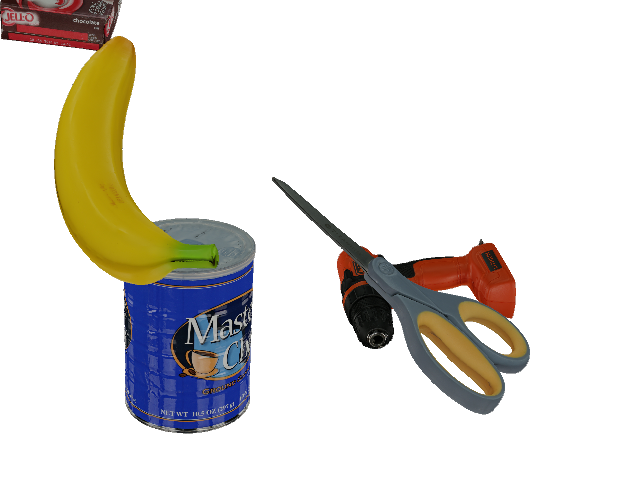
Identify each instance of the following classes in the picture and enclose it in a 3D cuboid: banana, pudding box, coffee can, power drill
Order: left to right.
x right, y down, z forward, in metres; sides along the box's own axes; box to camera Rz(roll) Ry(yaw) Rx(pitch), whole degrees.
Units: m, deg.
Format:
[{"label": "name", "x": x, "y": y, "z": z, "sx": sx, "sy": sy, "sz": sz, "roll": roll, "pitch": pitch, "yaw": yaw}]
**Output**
[{"label": "pudding box", "x": -0.222, "y": -0.209, "z": 0.930, "sx": 0.090, "sy": 0.039, "sz": 0.113, "roll": 7, "pitch": 35, "yaw": -5}, {"label": "banana", "x": -0.113, "y": -0.040, "z": 0.589, "sx": 0.069, "sy": 0.198, "sz": 0.037, "roll": -19, "pitch": -39, "yaw": -10}, {"label": "coffee can", "x": -0.105, "y": 0.066, "z": 0.848, "sx": 0.103, "sy": 0.140, "sz": 0.103, "roll": 3, "pitch": 24, "yaw": -1}, {"label": "power drill", "x": 0.116, "y": 0.056, "z": 1.181, "sx": 0.187, "sy": 0.057, "sz": 0.184, "roll": -3, "pitch": 28, "yaw": -5}]

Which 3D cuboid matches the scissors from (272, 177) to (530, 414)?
[{"label": "scissors", "x": 0.056, "y": 0.025, "z": 0.668, "sx": 0.096, "sy": 0.016, "sz": 0.202, "roll": -6, "pitch": 48, "yaw": -42}]
